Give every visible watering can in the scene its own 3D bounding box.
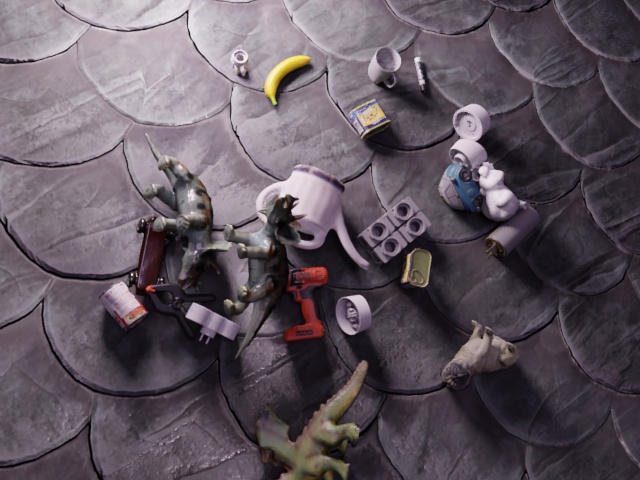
[{"bbox_3d":[0.004,-0.070,1.389,0.347,0.227,0.103,24,-17,-4],"label":"watering can"}]

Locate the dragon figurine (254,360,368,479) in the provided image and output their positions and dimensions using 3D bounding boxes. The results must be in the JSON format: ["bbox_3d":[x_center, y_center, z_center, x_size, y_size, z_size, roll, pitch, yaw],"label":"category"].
[{"bbox_3d":[-0.038,0.471,1.246,0.243,0.416,0.120,15,-18,-1],"label":"dragon figurine"}]

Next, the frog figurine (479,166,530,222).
[{"bbox_3d":[0.509,-0.133,1.500,0.158,0.122,0.140,41,11,-24],"label":"frog figurine"}]
